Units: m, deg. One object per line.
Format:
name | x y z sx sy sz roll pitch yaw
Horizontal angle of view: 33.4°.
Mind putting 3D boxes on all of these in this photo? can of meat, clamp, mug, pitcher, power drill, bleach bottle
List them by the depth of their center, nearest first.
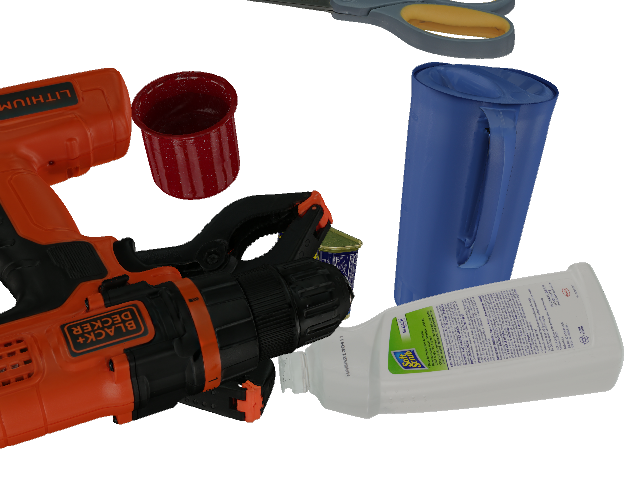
power drill | -0.099 -0.003 0.512 0.184 0.188 0.057 -15 -38 -22
clamp | -0.066 0.030 0.698 0.171 0.120 0.039 -26 -29 7
bleach bottle | 0.093 0.080 0.810 0.250 0.102 0.068 -6 -43 -5
clamp | -0.091 0.103 0.917 0.164 0.036 0.210 -8 16 -33
mug | -0.111 -0.099 0.959 0.093 0.081 0.117 13 49 17
pitcher | 0.137 -0.036 1.001 0.145 0.243 0.148 24 30 34
can of meat | -0.007 0.031 1.134 0.057 0.084 0.102 -6 20 -37

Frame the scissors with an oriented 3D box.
scissors | 0.033 -0.153 0.668 0.202 0.016 0.096 20 44 25
